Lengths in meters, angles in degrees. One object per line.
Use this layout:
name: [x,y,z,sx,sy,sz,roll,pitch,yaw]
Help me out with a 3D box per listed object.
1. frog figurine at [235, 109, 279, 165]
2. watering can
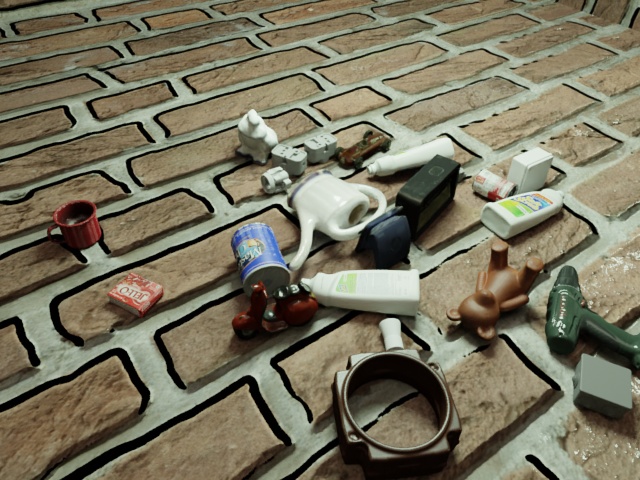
frog figurine: [-0.182,-0.311,1.473,0.124,0.155,0.139,-24,49,-28]
watering can: [0.004,-0.063,1.255,0.352,0.101,0.227,-31,52,-32]
